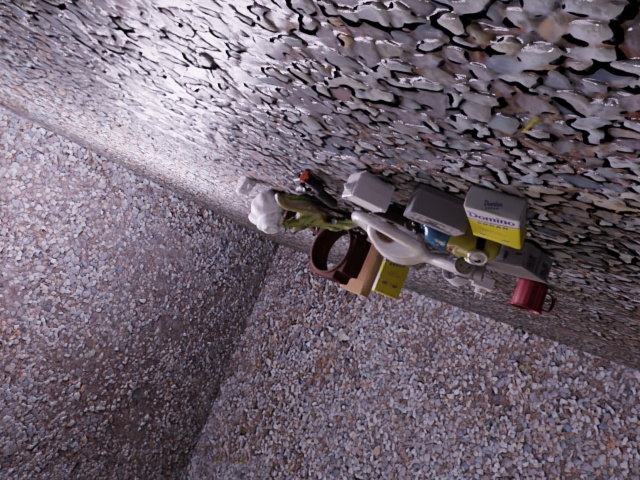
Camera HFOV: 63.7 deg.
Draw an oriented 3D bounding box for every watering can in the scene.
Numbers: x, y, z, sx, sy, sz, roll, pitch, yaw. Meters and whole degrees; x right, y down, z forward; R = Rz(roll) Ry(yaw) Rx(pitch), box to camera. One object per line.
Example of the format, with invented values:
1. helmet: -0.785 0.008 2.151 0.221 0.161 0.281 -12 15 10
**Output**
1. watering can: 0.237 0.022 1.333 0.350 0.104 0.222 30 178 19

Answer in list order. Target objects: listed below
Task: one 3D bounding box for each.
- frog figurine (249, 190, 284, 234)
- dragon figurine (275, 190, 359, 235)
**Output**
1. frog figurine: -0.175 -0.085 1.689 0.136 0.163 0.121 -18 119 26
2. dragon figurine: 0.005 -0.079 1.571 0.243 0.123 0.408 4 174 4
